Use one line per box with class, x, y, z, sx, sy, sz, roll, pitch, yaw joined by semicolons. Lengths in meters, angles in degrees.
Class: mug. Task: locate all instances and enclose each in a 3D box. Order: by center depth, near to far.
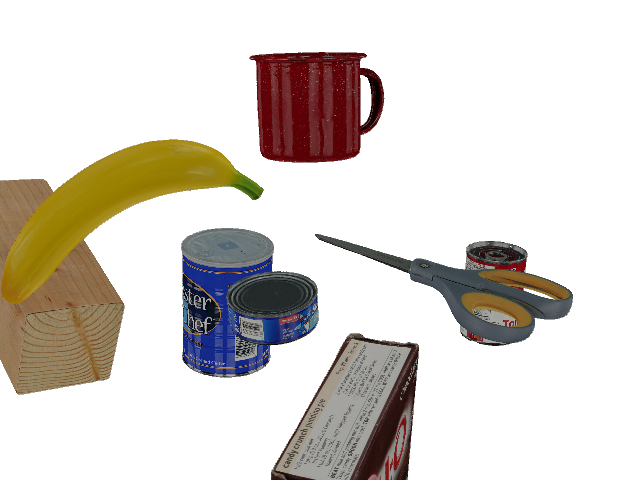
mug;0.001;-0.109;0.858;0.117;0.081;0.093;-9;15;-33

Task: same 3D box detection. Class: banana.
banana;-0.142;-0.021;0.730;0.198;0.069;0.037;-23;10;5

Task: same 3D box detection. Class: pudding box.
pudding box;0.012;0.107;0.470;0.039;0.090;0.113;10;29;13

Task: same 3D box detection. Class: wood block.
wood block;-0.267;0.035;0.990;0.090;0.091;0.206;-6;37;-34

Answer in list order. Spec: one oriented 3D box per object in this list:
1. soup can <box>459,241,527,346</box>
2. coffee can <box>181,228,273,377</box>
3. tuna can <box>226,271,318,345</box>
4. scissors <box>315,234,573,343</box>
soup can;0.194;0.060;1.204;0.068;0.102;0.068;2;19;-1
coffee can;-0.106;0.069;1.207;0.103;0.140;0.103;2;22;-1
tuna can;-0.044;0.063;1.001;0.086;0.034;0.086;-3;26;1
scissors;0.076;0.032;0.763;0.202;0.016;0.096;11;27;16
